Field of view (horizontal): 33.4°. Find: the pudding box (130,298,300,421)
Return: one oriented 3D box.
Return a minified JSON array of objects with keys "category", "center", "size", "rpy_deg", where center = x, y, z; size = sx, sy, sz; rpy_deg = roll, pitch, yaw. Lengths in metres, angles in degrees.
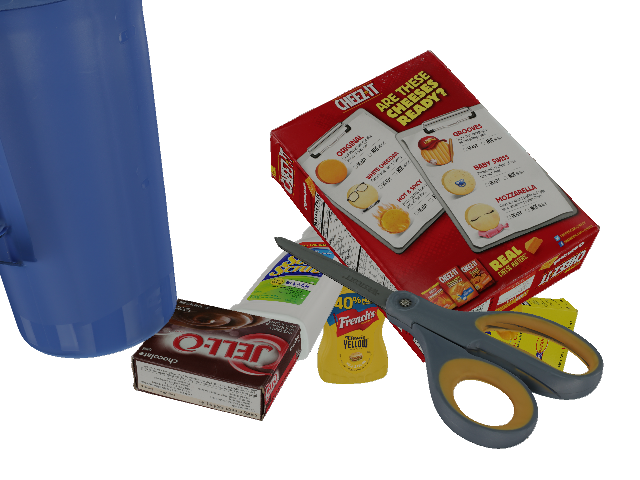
[{"category":"pudding box","center":[-0.082,0.094,0.857],"size":[0.113,0.039,0.090],"rpy_deg":[9,30,15]}]

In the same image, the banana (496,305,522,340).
[{"category":"banana","center":[0.159,0.040,1.114],"size":[0.069,0.037,0.198],"rpy_deg":[-35,39,-13]}]

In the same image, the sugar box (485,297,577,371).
[{"category":"sugar box","center":[0.220,0.114,1.311],"size":[0.176,0.093,0.048],"rpy_deg":[4,18,-17]}]

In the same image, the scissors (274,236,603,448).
[{"category":"scissors","center":[0.043,0.050,0.558],"size":[0.202,0.016,0.096],"rpy_deg":[16,42,22]}]

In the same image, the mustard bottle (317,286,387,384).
[{"category":"mustard bottle","center":[0.044,0.098,1.448],"size":[0.096,0.192,0.058],"rpy_deg":[-3,20,-6]}]

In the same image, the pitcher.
[{"category":"pitcher","center":[-0.167,-0.046,0.664],"size":[0.149,0.243,0.145],"rpy_deg":[-11,28,-9]}]

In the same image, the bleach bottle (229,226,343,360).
[{"category":"bleach bottle","center":[-0.023,0.045,1.284],"size":[0.103,0.068,0.250],"rpy_deg":[5,32,16]}]

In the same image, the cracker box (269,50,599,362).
[{"category":"cracker box","center":[0.085,-0.031,0.847],"size":[0.164,0.214,0.072],"rpy_deg":[-29,-27,-20]}]
